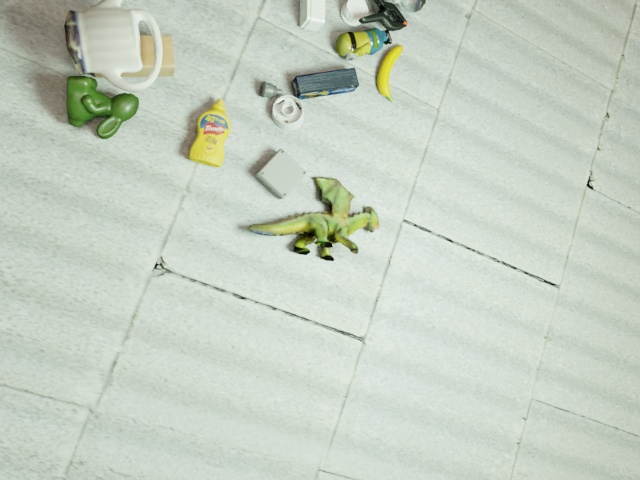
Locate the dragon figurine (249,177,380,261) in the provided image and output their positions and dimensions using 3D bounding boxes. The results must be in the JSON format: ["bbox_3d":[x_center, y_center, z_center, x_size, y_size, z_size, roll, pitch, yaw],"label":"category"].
[{"bbox_3d":[0.005,-0.078,1.549,0.409,0.120,0.247,17,64,-18],"label":"dragon figurine"}]

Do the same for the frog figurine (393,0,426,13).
[{"bbox_3d":[0.272,-0.817,1.685,0.160,0.120,0.140,24,54,17],"label":"frog figurine"}]

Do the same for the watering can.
[{"bbox_3d":[-0.520,-0.541,1.291,0.225,0.104,0.347,-9,91,-17],"label":"watering can"}]
